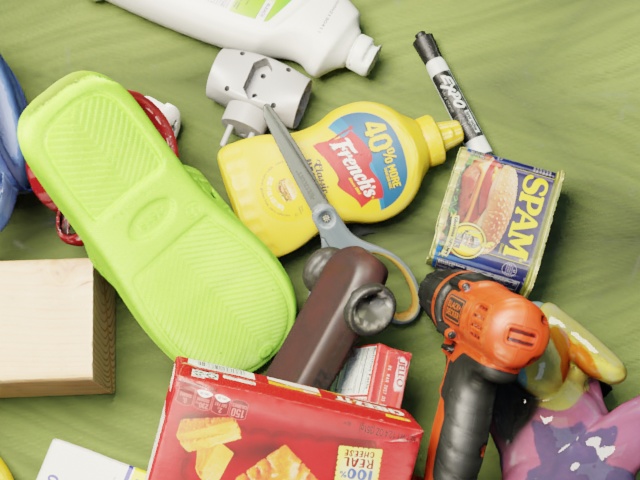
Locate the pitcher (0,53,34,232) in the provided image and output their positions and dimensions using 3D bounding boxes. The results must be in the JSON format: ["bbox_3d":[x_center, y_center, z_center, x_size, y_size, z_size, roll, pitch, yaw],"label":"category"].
[{"bbox_3d":[-0.347,-0.061,0.817,0.243,0.149,0.145,-16,110,0],"label":"pitcher"}]

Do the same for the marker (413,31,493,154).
[{"bbox_3d":[0.108,-0.120,0.882,0.020,0.020,0.121,-23,76,-6],"label":"marker"}]

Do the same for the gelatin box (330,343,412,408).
[{"bbox_3d":[0.030,0.117,0.782,0.030,0.089,0.073,19,74,-21],"label":"gelatin box"}]

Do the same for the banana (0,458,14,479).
[{"bbox_3d":[-0.301,0.164,0.801,0.198,0.037,0.069,26,76,8],"label":"banana"}]

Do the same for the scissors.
[{"bbox_3d":[-0.005,0.001,0.811,0.096,0.016,0.201,-44,105,3],"label":"scissors"}]

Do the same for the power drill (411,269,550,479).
[{"bbox_3d":[0.088,0.114,0.746,0.057,0.184,0.188,14,93,-10],"label":"power drill"}]

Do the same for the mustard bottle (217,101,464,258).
[{"bbox_3d":[0.022,-0.056,0.843,0.191,0.058,0.096,-19,92,-6],"label":"mustard bottle"}]

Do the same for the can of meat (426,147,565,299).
[{"bbox_3d":[0.136,-0.015,0.834,0.084,0.057,0.102,17,75,8],"label":"can of meat"}]

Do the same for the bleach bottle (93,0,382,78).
[{"bbox_3d":[-0.070,-0.197,0.884,0.251,0.068,0.102,28,77,6],"label":"bleach bottle"}]

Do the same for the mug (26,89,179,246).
[{"bbox_3d":[-0.170,-0.050,0.807,0.082,0.093,0.117,-9,65,43],"label":"mug"}]

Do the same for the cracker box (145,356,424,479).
[{"bbox_3d":[-0.041,0.199,0.690,0.164,0.072,0.214,15,91,-6],"label":"cracker box"}]

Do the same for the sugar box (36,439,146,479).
[{"bbox_3d":[-0.128,0.218,0.780,0.176,0.048,0.093,19,75,9],"label":"sugar box"}]

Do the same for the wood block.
[{"bbox_3d":[-0.264,0.070,0.799,0.206,0.090,0.091,-2,75,-1],"label":"wood block"}]
